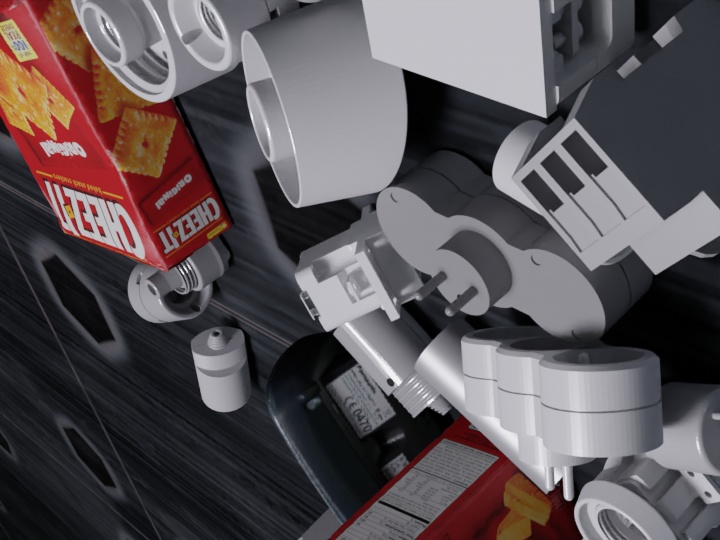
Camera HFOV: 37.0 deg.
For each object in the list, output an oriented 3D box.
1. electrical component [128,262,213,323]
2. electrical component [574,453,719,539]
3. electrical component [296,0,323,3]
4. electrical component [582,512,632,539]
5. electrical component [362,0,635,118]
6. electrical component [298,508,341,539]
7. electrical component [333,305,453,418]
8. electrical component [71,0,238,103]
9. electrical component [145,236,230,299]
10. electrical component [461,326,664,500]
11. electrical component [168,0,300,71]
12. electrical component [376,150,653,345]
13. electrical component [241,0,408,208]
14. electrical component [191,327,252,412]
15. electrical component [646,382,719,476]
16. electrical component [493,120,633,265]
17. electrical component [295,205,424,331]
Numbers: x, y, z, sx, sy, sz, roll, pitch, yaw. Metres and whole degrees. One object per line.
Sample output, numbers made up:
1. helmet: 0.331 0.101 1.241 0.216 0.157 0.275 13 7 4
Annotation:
1. electrical component: -0.150 0.015 0.860 0.047 0.055 0.055 -4 120 53
2. electrical component: 0.145 0.116 0.534 0.058 0.057 0.078 51 152 2
3. electrical component: -0.004 -0.146 0.463 0.081 0.043 0.043 -3 121 57
4. electrical component: 0.153 0.155 0.582 0.081 0.043 0.043 38 149 25
5. electrical component: 0.045 -0.142 0.374 0.089 0.062 0.150 28 144 38
6. electrical component: 0.009 0.212 0.828 0.057 0.078 0.113 53 152 -9
7. electrical component: 0.027 0.055 0.653 0.081 0.043 0.043 48 152 8
8. electrical component: -0.125 -0.149 0.622 0.108 0.060 0.108 36 149 27
9. electrical component: -0.131 -0.002 0.801 0.043 0.062 0.043 36 148 27
10. electrical component: 0.093 0.071 0.512 0.138 0.052 0.073 -169 74 -72
11. electrical component: -0.067 -0.137 0.563 0.055 0.047 0.055 36 149 27
12. electrical component: 0.058 -0.004 0.504 0.138 0.074 0.052 27 144 38
13. electrical component: -0.020 -0.081 0.531 0.099 0.064 0.099 162 90 -79
14. electrical component: -0.115 0.077 0.890 0.043 0.043 0.081 36 148 27
15. electrical component: 0.146 0.072 0.498 0.078 0.040 0.040 -4 120 58
16. electrical component: 0.089 -0.036 0.457 0.065 0.044 0.044 37 149 36
17. electrical component: 0.000 0.000 0.592 0.042 0.064 0.081 60 -167 -16
